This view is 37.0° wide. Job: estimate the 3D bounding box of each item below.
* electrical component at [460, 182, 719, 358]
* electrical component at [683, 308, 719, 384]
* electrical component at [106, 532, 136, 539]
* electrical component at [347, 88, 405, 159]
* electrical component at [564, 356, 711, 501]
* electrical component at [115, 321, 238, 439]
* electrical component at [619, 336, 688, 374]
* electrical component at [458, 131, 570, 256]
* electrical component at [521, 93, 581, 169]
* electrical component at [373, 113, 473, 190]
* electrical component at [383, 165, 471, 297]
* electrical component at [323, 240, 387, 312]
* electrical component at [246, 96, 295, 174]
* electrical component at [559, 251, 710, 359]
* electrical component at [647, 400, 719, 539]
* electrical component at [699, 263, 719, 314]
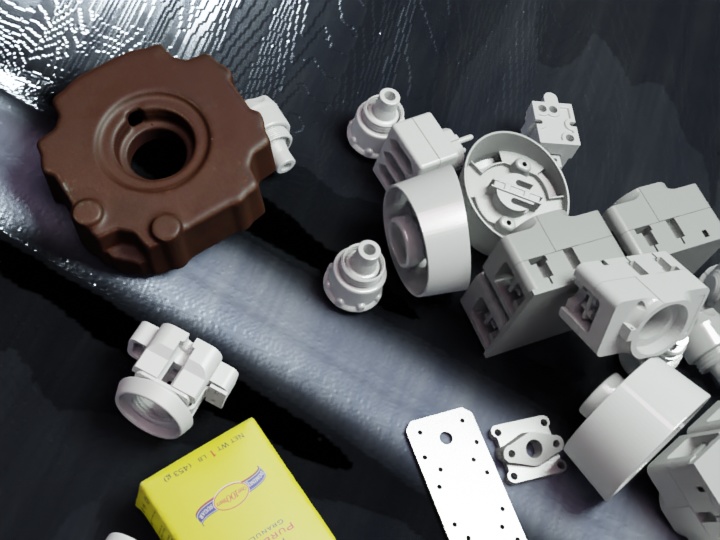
[{"bbox_3d":[0.182,-0.004,0.853,0.186,0.105,0.060,-15,65,-23],"label":"electrical component"},{"bbox_3d":[0.287,0.066,0.878,0.043,0.043,0.062,-19,68,-24],"label":"electrical component"},{"bbox_3d":[-0.158,0.203,0.677,0.040,0.040,0.078,29,57,3],"label":"electrical component"},{"bbox_3d":[0.018,-0.127,0.906,0.048,0.062,0.048,7,59,-11],"label":"electrical component"},{"bbox_3d":[0.197,0.110,0.792,0.108,0.108,0.060,-34,68,-29],"label":"electrical component"},{"bbox_3d":[-0.133,0.079,0.747,0.078,0.058,0.057,28,54,1],"label":"electrical component"},{"bbox_3d":[0.235,0.062,0.849,0.040,0.078,0.040,3,74,-10],"label":"electrical component"},{"bbox_3d":[0.125,-0.060,0.892,0.099,0.064,0.099,5,67,-11],"label":"electrical component"},{"bbox_3d":[0.161,-0.111,0.940,0.048,0.055,0.066,2,60,-14],"label":"electrical component"},{"bbox_3d":[0.061,-0.095,0.897,0.077,0.065,0.047,-22,68,-26],"label":"electrical component"},{"bbox_3d":[0.058,-0.029,0.841,0.064,0.099,0.099,-15,65,-16],"label":"electrical component"},{"bbox_3d":[0.000,0.000,0.826,0.048,0.062,0.048,7,59,-11],"label":"electrical component"},{"bbox_3d":[-0.076,-0.108,0.880,0.043,0.043,0.062,-25,71,-26],"label":"electrical component"},{"bbox_3d":[0.200,0.026,0.776,0.089,0.050,0.055,-7,39,-29],"label":"electrical component"},{"bbox_3d":[0.299,0.144,0.816,0.150,0.062,0.089,-33,91,-29],"label":"electrical component"},{"bbox_3d":[0.329,0.022,0.910,0.080,0.051,0.080,7,59,-11],"label":"electrical component"}]
